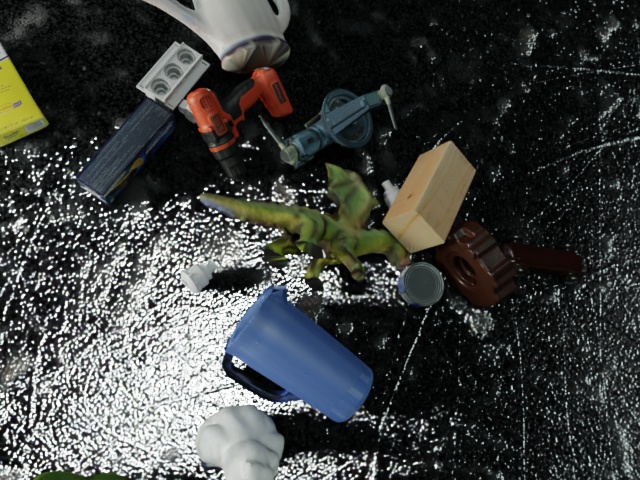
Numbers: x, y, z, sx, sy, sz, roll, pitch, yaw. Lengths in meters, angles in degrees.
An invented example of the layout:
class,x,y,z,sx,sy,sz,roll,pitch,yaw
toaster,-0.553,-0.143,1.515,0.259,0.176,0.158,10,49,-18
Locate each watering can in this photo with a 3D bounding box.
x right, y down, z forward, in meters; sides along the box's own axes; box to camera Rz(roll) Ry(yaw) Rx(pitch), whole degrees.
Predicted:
class,x,y,z,sx,sy,sz,roll,pitch,yaw
watering can,-0.195,-0.427,1.007,0.351,0.102,0.226,-20,80,-33

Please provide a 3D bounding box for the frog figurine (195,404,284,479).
class,x,y,z,sx,sy,sz,roll,pitch,yaw
frog figurine,-0.123,0.321,0.800,0.137,0.157,0.124,17,71,-10

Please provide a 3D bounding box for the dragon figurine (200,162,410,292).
class,x,y,z,sx,sy,sz,roll,pitch,yaw
dragon figurine,0.003,-0.050,0.987,0.409,0.120,0.248,33,53,-6
